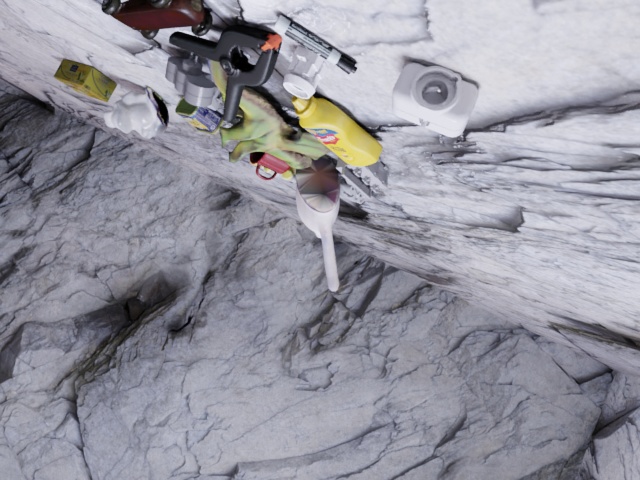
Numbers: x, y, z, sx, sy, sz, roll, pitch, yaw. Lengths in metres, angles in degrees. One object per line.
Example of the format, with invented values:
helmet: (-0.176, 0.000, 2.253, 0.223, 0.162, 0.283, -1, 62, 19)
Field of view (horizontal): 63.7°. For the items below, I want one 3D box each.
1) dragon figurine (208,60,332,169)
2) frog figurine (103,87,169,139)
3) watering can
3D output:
dragon figurine: (-0.078, -0.229, 1.021, 0.243, 0.123, 0.406, 8, -12, -1)
frog figurine: (-0.510, -0.344, 1.440, 0.159, 0.135, 0.125, -21, 25, 9)
watering can: (0.004, -0.063, 1.262, 0.104, 0.353, 0.220, -12, -22, -7)
